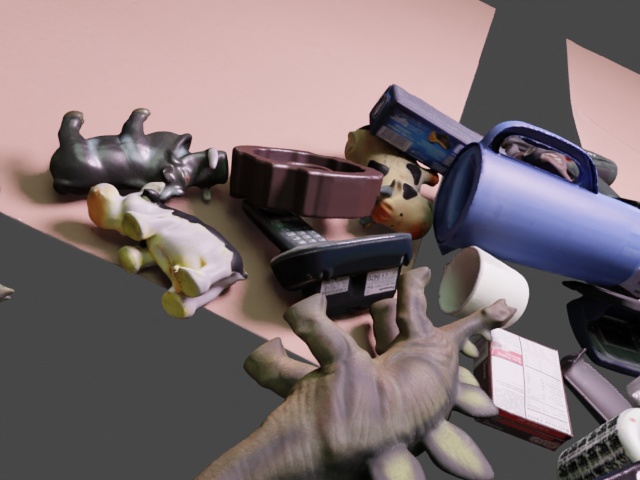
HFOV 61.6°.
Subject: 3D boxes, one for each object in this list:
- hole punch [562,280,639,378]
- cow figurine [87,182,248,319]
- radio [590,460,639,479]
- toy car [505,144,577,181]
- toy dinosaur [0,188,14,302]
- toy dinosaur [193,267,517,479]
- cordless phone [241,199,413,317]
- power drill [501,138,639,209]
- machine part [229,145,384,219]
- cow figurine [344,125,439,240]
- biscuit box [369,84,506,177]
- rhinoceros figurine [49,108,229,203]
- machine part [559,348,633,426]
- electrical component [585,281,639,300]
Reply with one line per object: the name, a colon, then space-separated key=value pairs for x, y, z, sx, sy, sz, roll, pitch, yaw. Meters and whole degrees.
hole punch: x=0.382 y=0.112 z=0.677 sx=0.142 sy=0.092 sz=0.116 roll=14 pitch=9 yaw=-6
cow figurine: x=-0.152 y=-0.006 z=0.540 sx=0.167 sy=0.068 sz=0.098 roll=42 pitch=38 yaw=14
radio: x=0.156 y=0.239 z=0.384 sx=0.229 sy=0.131 sz=0.073 roll=-3 pitch=46 yaw=-29
toy car: x=0.328 y=-0.108 z=0.801 sx=0.089 sy=0.053 sz=0.202 roll=47 pitch=7 yaw=-2
toy dinosaur: x=-0.342 y=-0.029 z=0.443 sx=0.192 sy=0.131 sz=0.405 roll=18 pitch=35 yaw=-27
toy dinosaur: x=0.027 y=0.146 z=0.445 sx=0.471 sy=0.105 sz=0.199 roll=-18 pitch=59 yaw=-33
cordless phone: x=-0.001 y=-0.002 z=0.613 sx=0.146 sy=0.088 sz=0.184 roll=-8 pitch=33 yaw=-32
power drill: x=0.440 y=-0.102 z=0.931 sx=0.232 sy=0.086 sz=0.207 roll=9 pitch=34 yaw=-21
machine part: x=-0.017 y=-0.069 z=0.633 sx=0.179 sy=0.056 sz=0.179 roll=8 pitch=15 yaw=-2
cow figurine: x=0.092 y=-0.081 z=0.728 sx=0.127 sy=0.085 sz=0.195 roll=0 pitch=49 yaw=-34
biscuit box: x=0.164 y=-0.132 z=0.731 sx=0.202 sy=0.059 sz=0.063 roll=27 pitch=36 yaw=-17
rhinoceros figurine: x=-0.197 y=-0.088 z=0.601 sx=0.190 sy=0.073 sz=0.112 roll=-4 pitch=47 yaw=-29
machine part: x=0.315 y=0.187 z=0.589 sx=0.084 sy=0.039 sz=0.139 roll=-15 pitch=56 yaw=-30
electrical component: x=0.422 y=0.037 z=0.791 sx=0.075 sy=0.047 sz=0.119 roll=15 pitch=41 yaw=-11
